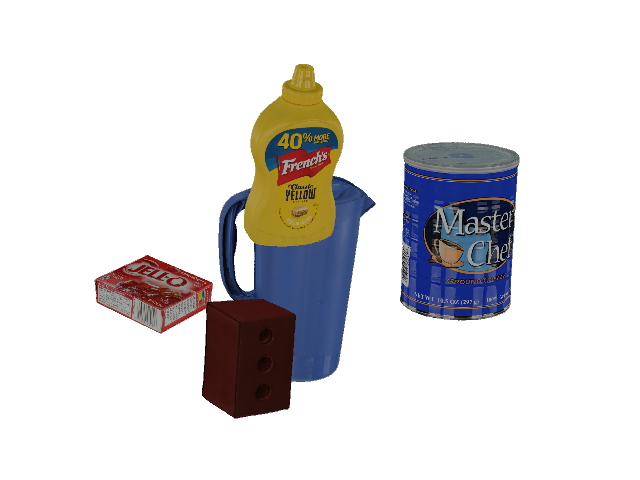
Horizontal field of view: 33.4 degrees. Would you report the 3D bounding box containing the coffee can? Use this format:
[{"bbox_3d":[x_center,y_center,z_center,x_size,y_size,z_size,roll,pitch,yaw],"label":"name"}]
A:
[{"bbox_3d":[0.125,-0.011,0.969,0.103,0.140,0.103,0,17,0],"label":"coffee can"}]

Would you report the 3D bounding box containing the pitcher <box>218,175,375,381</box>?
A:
[{"bbox_3d":[-0.032,0.044,1.302,0.149,0.243,0.144,14,21,25],"label":"pitcher"}]

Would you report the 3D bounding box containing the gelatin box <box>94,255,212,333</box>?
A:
[{"bbox_3d":[-0.161,0.049,1.030,0.089,0.030,0.073,21,30,30],"label":"gelatin box"}]

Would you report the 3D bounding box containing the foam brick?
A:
[{"bbox_3d":[-0.055,0.089,0.820,0.052,0.078,0.051,-4,14,-34],"label":"foam brick"}]

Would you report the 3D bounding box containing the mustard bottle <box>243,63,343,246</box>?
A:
[{"bbox_3d":[-0.025,-0.089,1.101,0.096,0.192,0.058,-5,30,-19],"label":"mustard bottle"}]
